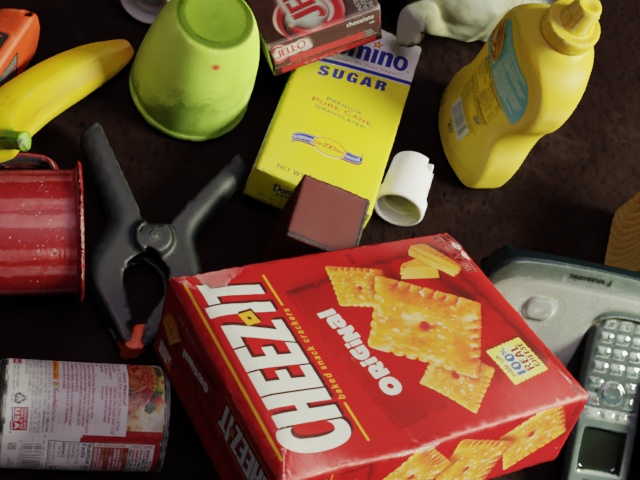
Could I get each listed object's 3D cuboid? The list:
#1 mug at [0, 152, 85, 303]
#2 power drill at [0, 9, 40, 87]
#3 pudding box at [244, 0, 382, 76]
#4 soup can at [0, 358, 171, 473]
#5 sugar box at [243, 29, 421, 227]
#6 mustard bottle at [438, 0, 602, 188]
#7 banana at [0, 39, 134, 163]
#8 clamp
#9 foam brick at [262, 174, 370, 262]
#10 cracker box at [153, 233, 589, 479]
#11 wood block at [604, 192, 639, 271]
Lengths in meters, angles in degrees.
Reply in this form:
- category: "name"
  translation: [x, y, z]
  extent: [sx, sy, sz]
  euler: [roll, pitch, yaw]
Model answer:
- category: "mug"
  translation: [-0.197, -0.014, 0.697]
  extent: [0.081, 0.093, 0.117]
  euler: [-1, 51, -14]
- category: "power drill"
  translation: [-0.297, -0.162, 0.746]
  extent: [0.187, 0.057, 0.184]
  euler: [25, 65, -3]
- category: "pudding box"
  translation: [-0.013, -0.187, 0.820]
  extent: [0.090, 0.039, 0.113]
  euler: [-20, 53, -6]
- category: "soup can"
  translation: [-0.149, 0.109, 0.664]
  extent: [0.102, 0.069, 0.068]
  euler: [5, 65, -16]
- category: "sugar box"
  translation: [0.013, -0.095, 0.819]
  extent: [0.093, 0.048, 0.176]
  euler: [22, 59, -7]
- category: "mustard bottle"
  translation: [0.152, -0.120, 0.799]
  extent: [0.058, 0.192, 0.096]
  euler: [0, 66, -19]
- category: "banana"
  translation: [-0.189, -0.094, 0.732]
  extent: [0.070, 0.037, 0.197]
  euler: [-1, 29, 12]
- category: "clamp"
  translation: [-0.108, -0.001, 0.746]
  extent: [0.120, 0.039, 0.171]
  euler: [1, 70, -11]
- category: "foam brick"
  translation: [-0.005, 0.001, 0.757]
  extent: [0.053, 0.078, 0.051]
  euler: [21, 59, -9]
- category: "cracker box"
  translation: [0.029, 0.080, 0.655]
  extent: [0.213, 0.072, 0.164]
  euler: [-9, 44, -29]
- category: "wood block"
  translation: [0.340, 0.036, 0.850]
  extent: [0.206, 0.090, 0.090]
  euler: [23, 61, -8]
